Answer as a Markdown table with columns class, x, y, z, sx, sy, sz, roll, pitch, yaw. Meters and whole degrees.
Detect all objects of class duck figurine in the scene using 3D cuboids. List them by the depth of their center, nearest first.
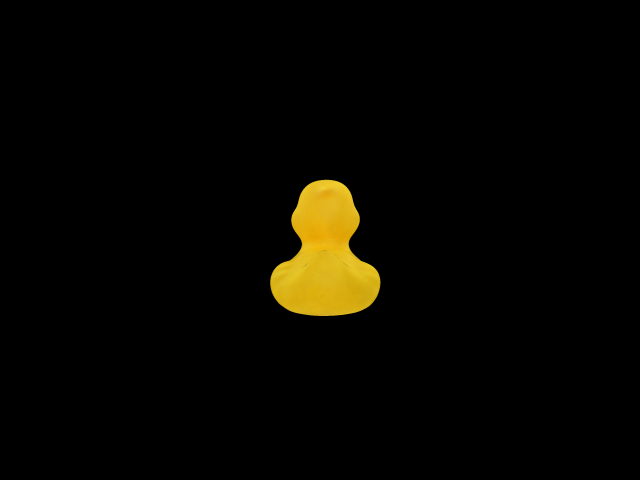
| class | x | y | z | sx | sy | sz | roll | pitch | yaw |
| --- | --- | --- | --- | --- | --- | --- | --- | --- | --- |
| duck figurine | 0.004 | 0.001 | 0.400 | 0.077 | 0.086 | 0.104 | 0 | 9 | 0 |
